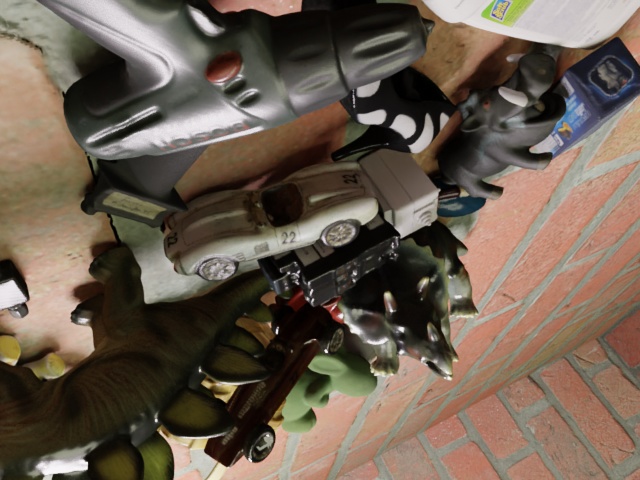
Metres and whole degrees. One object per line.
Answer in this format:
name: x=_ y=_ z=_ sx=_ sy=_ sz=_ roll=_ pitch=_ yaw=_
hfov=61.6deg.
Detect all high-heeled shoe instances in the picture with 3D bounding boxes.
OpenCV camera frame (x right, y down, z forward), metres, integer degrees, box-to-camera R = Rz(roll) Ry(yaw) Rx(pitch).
high-heeled shoe: x=0.068 y=-0.148 z=0.436 sx=0.145 sy=0.086 sz=0.248 roll=-27 pitch=156 yaw=-11

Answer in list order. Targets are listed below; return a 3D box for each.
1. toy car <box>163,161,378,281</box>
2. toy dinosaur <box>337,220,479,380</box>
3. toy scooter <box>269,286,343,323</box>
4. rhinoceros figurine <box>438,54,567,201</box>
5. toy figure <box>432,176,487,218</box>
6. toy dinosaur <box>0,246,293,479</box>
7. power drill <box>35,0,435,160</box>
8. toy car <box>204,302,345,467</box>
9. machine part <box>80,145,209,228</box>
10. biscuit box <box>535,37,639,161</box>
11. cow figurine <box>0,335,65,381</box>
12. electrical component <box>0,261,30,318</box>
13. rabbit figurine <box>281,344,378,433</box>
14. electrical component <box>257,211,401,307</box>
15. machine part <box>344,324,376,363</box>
toy car: x=-0.046 y=-0.020 z=0.501 sx=0.202 sy=0.074 sz=0.056 roll=-15 pitch=141 yaw=-6
toy dinosaur: x=0.133 y=0.040 z=0.710 sx=0.131 sy=0.405 sz=0.192 roll=-2 pitch=117 yaw=22
toy scooter: x=0.005 y=0.075 z=0.723 sx=0.135 sy=0.075 sz=0.183 roll=-35 pitch=147 yaw=6
rhinoceros figurine: x=0.194 y=-0.120 z=0.580 sx=0.073 sy=0.112 sz=0.190 roll=-64 pitch=-178 yaw=-27
toy figure: x=0.139 y=-0.050 z=0.673 sx=0.154 sy=0.058 sz=0.064 roll=-8 pitch=138 yaw=-28
toy dinosaur: x=-0.158 y=0.113 z=0.498 sx=0.471 sy=0.198 sz=0.105 roll=-40 pitch=169 yaw=-37
power drill: x=-0.074 y=-0.131 z=0.284 sx=0.232 sy=0.086 sz=0.207 roll=-16 pitch=156 yaw=20
toy car: x=-0.054 y=0.148 z=0.588 sx=0.202 sy=0.089 sz=0.053 roll=-50 pitch=138 yaw=-29
machine part: x=-0.124 y=-0.062 z=0.430 sx=0.084 sy=0.039 sz=0.139 roll=20 pitch=125 yaw=-45
biscuit box: x=0.286 y=-0.145 z=0.597 sx=0.063 sy=0.059 sz=0.202 roll=-33 pitch=172 yaw=5
cow figurine: x=-0.317 y=0.167 z=0.567 sx=0.098 sy=0.068 sz=0.167 roll=-26 pitch=148 yaw=2
electrical component: x=-0.287 y=0.045 z=0.455 sx=0.063 sy=0.021 sz=0.094 roll=-19 pitch=149 yaw=-20
rabbit figurine: x=0.006 y=0.216 z=0.888 sx=0.170 sy=0.121 sz=0.158 roll=-10 pitch=118 yaw=7
electrical component: x=-0.001 y=-0.002 z=0.556 sx=0.134 sy=0.115 sz=0.058 roll=-25 pitch=146 yaw=-11
machine part: x=0.084 y=0.149 z=0.907 sx=0.079 sy=0.079 sz=0.243 roll=-9 pitch=144 yaw=-34
